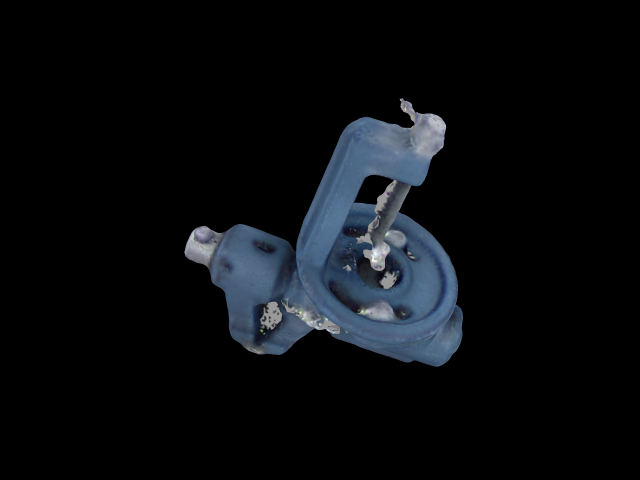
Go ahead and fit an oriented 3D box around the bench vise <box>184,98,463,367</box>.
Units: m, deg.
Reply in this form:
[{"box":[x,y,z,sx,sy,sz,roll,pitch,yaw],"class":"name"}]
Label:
[{"box":[0.005,0.010,0.392,0.207,0.220,0.121,-4,46,-4],"class":"bench vise"}]
